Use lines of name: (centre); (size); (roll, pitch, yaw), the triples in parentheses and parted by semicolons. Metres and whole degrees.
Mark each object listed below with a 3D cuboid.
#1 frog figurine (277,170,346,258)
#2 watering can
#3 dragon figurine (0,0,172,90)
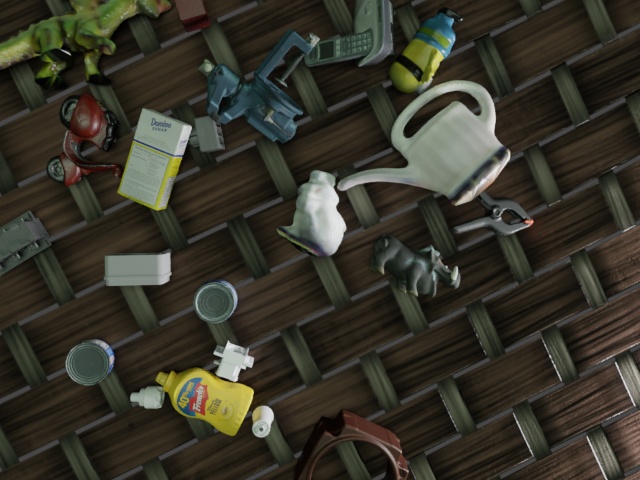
frog figurine: (0.003, -0.051, 1.012); (0.135, 0.123, 0.160); (37, 80, -38)
watering can: (0.221, -0.158, 1.017); (0.348, 0.103, 0.225); (-43, 82, -1)
dragon figurine: (-0.495, -0.427, 0.987); (0.410, 0.121, 0.246); (-4, 76, -5)
